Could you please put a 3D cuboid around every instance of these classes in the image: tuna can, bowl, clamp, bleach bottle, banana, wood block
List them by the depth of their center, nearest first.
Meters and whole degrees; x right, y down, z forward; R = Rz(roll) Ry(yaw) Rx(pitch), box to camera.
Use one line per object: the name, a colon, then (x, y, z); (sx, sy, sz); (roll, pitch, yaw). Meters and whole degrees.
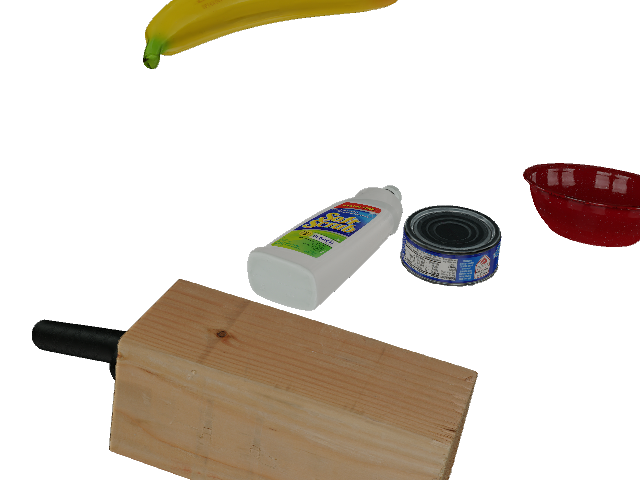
wood block: (-0.017, 0.108, 0.671); (0.206, 0.090, 0.090); (17, 29, 13)
banana: (-0.043, -0.160, 0.746); (0.197, 0.070, 0.037); (-21, -36, -20)
clamp: (-0.124, 0.086, 0.868); (0.164, 0.036, 0.210); (-11, 16, -32)
tuna can: (0.113, 0.003, 0.927); (0.086, 0.034, 0.086); (2, 30, -1)
bowl: (0.287, -0.034, 1.108); (0.162, 0.055, 0.162); (5, 19, -2)
bleach bottle: (0.021, -0.006, 1.325); (0.103, 0.068, 0.250); (17, 36, 28)
